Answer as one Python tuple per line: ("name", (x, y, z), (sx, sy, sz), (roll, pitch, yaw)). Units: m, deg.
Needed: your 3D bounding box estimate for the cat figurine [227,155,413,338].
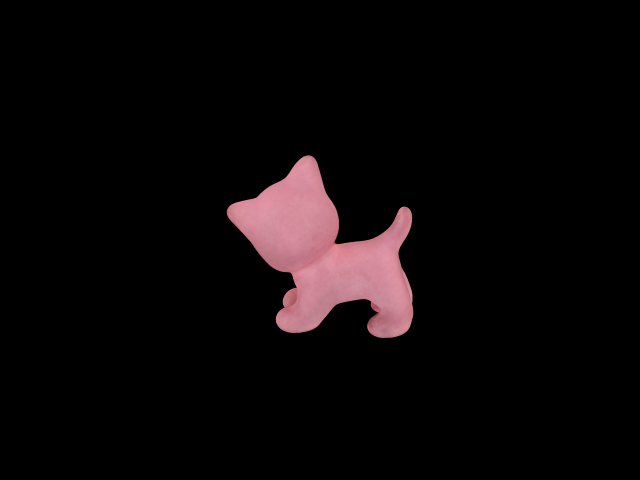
("cat figurine", (0.004, 0.001, 0.400), (0.127, 0.118, 0.067), (1, 15, 4))
